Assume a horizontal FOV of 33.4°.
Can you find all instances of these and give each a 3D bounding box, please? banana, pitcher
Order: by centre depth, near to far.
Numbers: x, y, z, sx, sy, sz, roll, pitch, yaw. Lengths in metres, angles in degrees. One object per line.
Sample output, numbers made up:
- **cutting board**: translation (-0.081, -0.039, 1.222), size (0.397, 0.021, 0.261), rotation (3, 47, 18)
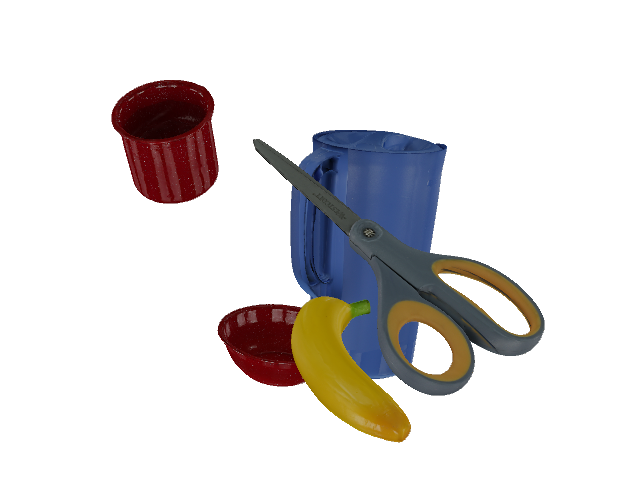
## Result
- **banana**: translation (0.015, 0.083, 0.770), size (0.069, 0.037, 0.198), rotation (-6, 24, -3)
- **pitcher**: translation (0.042, 0.013, 1.076), size (0.149, 0.243, 0.145), rotation (4, 14, -1)

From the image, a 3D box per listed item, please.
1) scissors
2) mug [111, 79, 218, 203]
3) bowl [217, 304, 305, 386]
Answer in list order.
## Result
- **scissors**: translation (0.022, 0.014, 0.576), size (0.202, 0.016, 0.096), rotation (28, 52, 17)
- **mug**: translation (-0.134, -0.096, 0.991), size (0.093, 0.081, 0.117), rotation (14, 47, 19)
- **bowl**: translation (-0.052, 0.140, 1.362), size (0.162, 0.055, 0.162), rotation (5, 22, -2)
